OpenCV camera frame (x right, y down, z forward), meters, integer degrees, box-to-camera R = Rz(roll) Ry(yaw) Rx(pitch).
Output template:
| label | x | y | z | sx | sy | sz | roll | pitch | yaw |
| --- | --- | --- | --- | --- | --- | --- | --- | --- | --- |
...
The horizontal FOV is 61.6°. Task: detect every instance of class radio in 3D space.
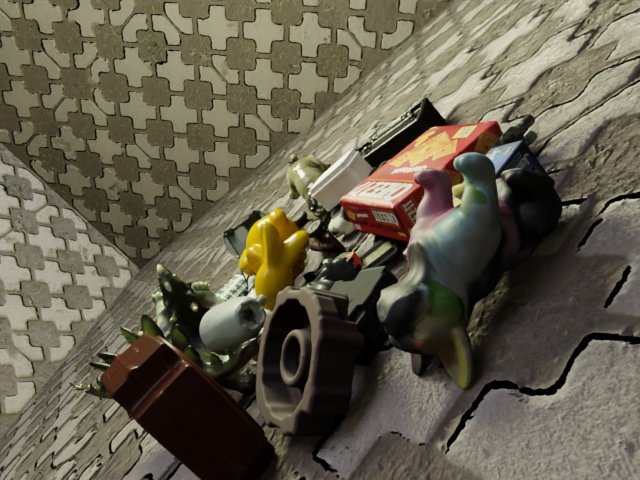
| label | x | y | z | sx | sy | sz | roll | pitch | yaw |
| --- | --- | --- | --- | --- | --- | --- | --- | --- | --- |
| radio | 0.158 | -0.202 | 1.159 | 0.230 | 0.073 | 0.131 | -31 | 20 | 36 |

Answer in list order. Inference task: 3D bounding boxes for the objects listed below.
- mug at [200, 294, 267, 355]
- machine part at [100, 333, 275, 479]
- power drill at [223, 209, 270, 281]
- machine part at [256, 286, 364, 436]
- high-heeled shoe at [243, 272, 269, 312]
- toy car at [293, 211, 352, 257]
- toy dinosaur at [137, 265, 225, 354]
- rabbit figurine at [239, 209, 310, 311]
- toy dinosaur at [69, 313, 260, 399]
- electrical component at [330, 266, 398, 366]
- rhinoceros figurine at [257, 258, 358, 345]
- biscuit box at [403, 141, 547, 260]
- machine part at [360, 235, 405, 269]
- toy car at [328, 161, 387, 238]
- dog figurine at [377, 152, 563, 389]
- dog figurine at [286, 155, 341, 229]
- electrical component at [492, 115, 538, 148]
| label | x | y | z | sx | sy | sz | roll | pitch | yaw |
| --- | --- | --- | --- | --- | --- | --- | --- | --- | --- |
| mug | -0.120 | 0.124 | 0.837 | 0.109 | 0.080 | 0.107 | -35 | 2 | -38 |
| machine part | -0.162 | 0.208 | 0.655 | 0.087 | 0.201 | 0.201 | -46 | 15 | -23 |
| power drill | -0.133 | 0.026 | 1.159 | 0.232 | 0.086 | 0.207 | -36 | -26 | 0 |
| machine part | -0.018 | 0.138 | 0.625 | 0.179 | 0.056 | 0.179 | -36 | 47 | 52 |
| high-heeled shoe | -0.083 | 0.090 | 1.028 | 0.145 | 0.086 | 0.249 | -4 | 28 | 33 |
| toy car | -0.002 | -0.003 | 1.015 | 0.053 | 0.089 | 0.202 | -44 | 17 | -2 |
| toy dinosaur | -0.272 | 0.217 | 1.011 | 0.192 | 0.131 | 0.404 | -120 | 43 | -53 |
| rabbit figurine | -0.070 | 0.039 | 0.936 | 0.173 | 0.122 | 0.162 | -89 | 18 | -46 |
| toy dinosaur | -0.262 | 0.223 | 0.870 | 0.471 | 0.198 | 0.105 | -30 | 18 | 36 |
| electrical component | 0.047 | 0.095 | 0.702 | 0.115 | 0.058 | 0.134 | -15 | 33 | 55 |
| rhinoceros figurine | -0.015 | 0.109 | 0.802 | 0.190 | 0.073 | 0.112 | -48 | 2 | 0 |
| biscuit box | 0.194 | -0.033 | 0.663 | 0.202 | 0.062 | 0.059 | -49 | 18 | -17 |
| machine part | 0.098 | 0.005 | 0.850 | 0.084 | 0.039 | 0.139 | -46 | 16 | 22 |
| toy car | 0.092 | -0.085 | 1.062 | 0.202 | 0.056 | 0.073 | -47 | 9 | -17 |
| dog figurine | 0.151 | 0.035 | 0.544 | 0.108 | 0.191 | 0.219 | -3 | 77 | 62 |
| dog figurine | -0.015 | -0.112 | 1.190 | 0.121 | 0.172 | 0.190 | -52 | 7 | 11 |
| electrical component | 0.259 | -0.123 | 0.734 | 0.094 | 0.063 | 0.021 | -44 | 52 | -1 |
